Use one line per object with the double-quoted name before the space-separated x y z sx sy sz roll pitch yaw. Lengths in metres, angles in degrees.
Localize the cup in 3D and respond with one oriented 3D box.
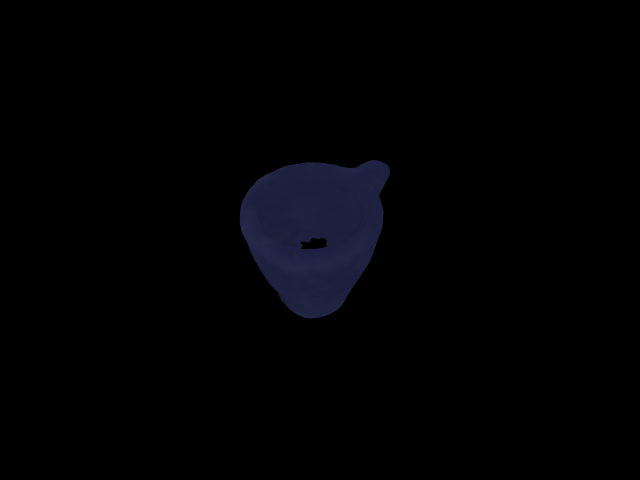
"cup" 0.004 0.001 0.400 0.091 0.095 0.118 36 58 27
